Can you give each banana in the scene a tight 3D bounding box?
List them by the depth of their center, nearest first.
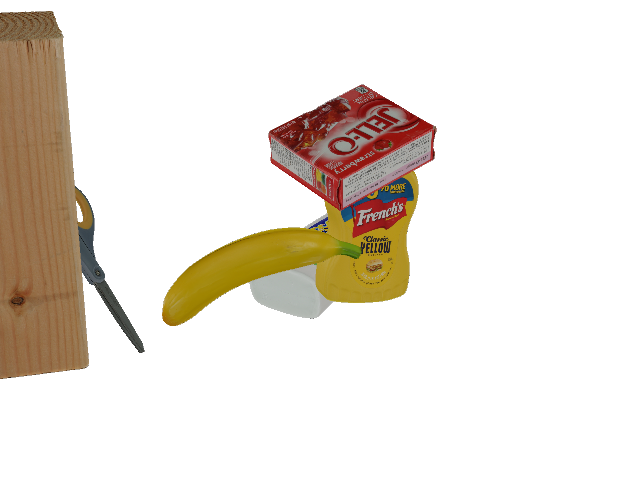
[{"bbox_3d":[-0.066,0.029,0.913,0.198,0.037,0.069,-19,-47,21],"label":"banana"}]

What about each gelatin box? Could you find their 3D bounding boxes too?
[{"bbox_3d":[0.022,-0.065,0.715,0.089,0.030,0.073,-30,48,-28],"label":"gelatin box"}]

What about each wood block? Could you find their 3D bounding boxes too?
[{"bbox_3d":[-0.197,-0.027,0.649,0.090,0.206,0.090,-6,23,-16],"label":"wood block"}]

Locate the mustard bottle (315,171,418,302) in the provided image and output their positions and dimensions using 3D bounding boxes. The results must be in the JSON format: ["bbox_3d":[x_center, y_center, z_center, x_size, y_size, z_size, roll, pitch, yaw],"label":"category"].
[{"bbox_3d":[0.050,-0.034,1.078,0.096,0.192,0.058,-2,21,-19],"label":"mustard bottle"}]

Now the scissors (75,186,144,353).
[{"bbox_3d":[-0.237,0.020,1.134,0.016,0.201,0.096,-27,23,30],"label":"scissors"}]

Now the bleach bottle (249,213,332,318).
[{"bbox_3d":[0.020,0.002,1.331,0.103,0.068,0.250,16,35,26],"label":"bleach bottle"}]
